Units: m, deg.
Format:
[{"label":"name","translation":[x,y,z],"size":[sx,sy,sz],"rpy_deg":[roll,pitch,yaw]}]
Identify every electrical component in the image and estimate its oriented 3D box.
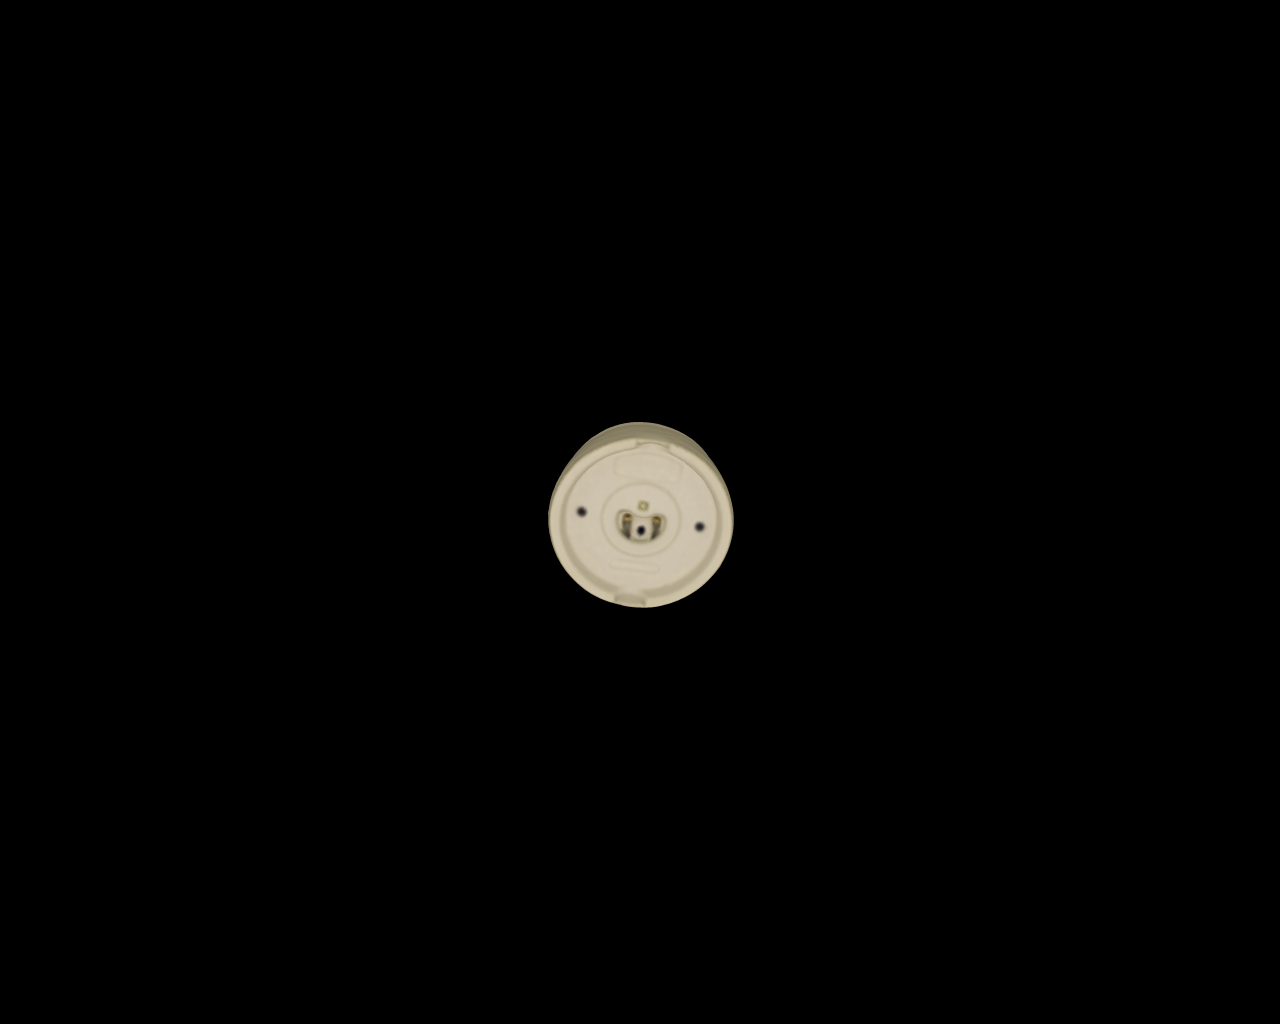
[{"label":"electrical component","translation":[0.001,-0.003,0.650],"size":[0.108,0.108,0.060],"rpy_deg":[0,21,0]}]
